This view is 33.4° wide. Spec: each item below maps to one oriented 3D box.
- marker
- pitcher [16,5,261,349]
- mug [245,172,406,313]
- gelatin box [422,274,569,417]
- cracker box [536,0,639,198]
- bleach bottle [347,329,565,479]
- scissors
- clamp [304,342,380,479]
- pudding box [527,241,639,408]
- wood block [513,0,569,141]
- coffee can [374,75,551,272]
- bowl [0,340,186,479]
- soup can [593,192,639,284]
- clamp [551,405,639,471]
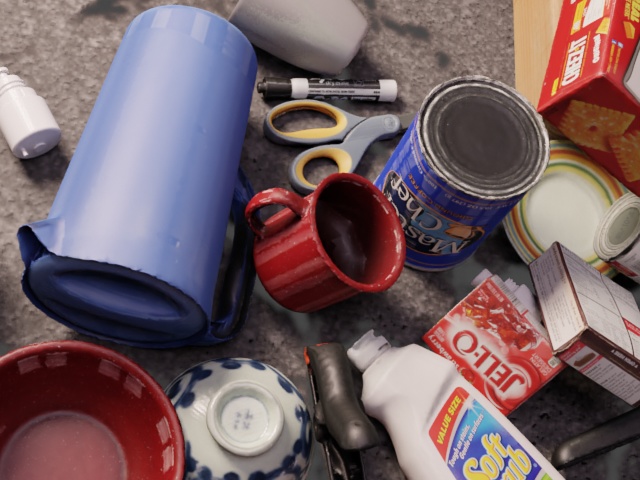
[{"bbox_3d":[0.006,-0.129,0.911,0.121,0.020,0.020,-1,67,-14],"label":"marker"},{"bbox_3d":[-0.114,-0.046,0.795,0.145,0.149,0.242,8,61,6],"label":"pitcher"},{"bbox_3d":[-0.005,0.001,0.796,0.117,0.082,0.093,32,52,-28],"label":"mug"},{"bbox_3d":[0.136,0.083,0.819,0.073,0.030,0.089,-45,79,19],"label":"gelatin box"},{"bbox_3d":[0.273,-0.107,0.828,0.213,0.072,0.164,36,52,-22],"label":"cracker box"},{"bbox_3d":[0.107,0.171,0.779,0.102,0.068,0.251,-37,77,-27],"label":"bleach bottle"},{"bbox_3d":[0.052,-0.079,0.902,0.201,0.016,0.096,2,67,-13],"label":"scissors"},{"bbox_3d":[0.015,0.123,0.740,0.039,0.120,0.171,-4,42,-13],"label":"clamp"},{"bbox_3d":[0.212,0.063,0.825,0.090,0.039,0.113,31,27,-20],"label":"pudding box"},{"bbox_3d":[0.230,-0.184,0.951,0.090,0.091,0.206,8,65,-10],"label":"wood block"},{"bbox_3d":[0.103,-0.048,0.831,0.102,0.140,0.103,5,66,-12],"label":"coffee can"},{"bbox_3d":[-0.174,0.152,0.721,0.162,0.055,0.162,5,66,-11],"label":"bowl"},{"bbox_3d":[0.285,0.012,0.876,0.102,0.069,0.068,30,62,-16],"label":"soup can"},{"bbox_3d":[0.281,0.140,0.848,0.164,0.036,0.209,27,61,0],"label":"clamp"}]
